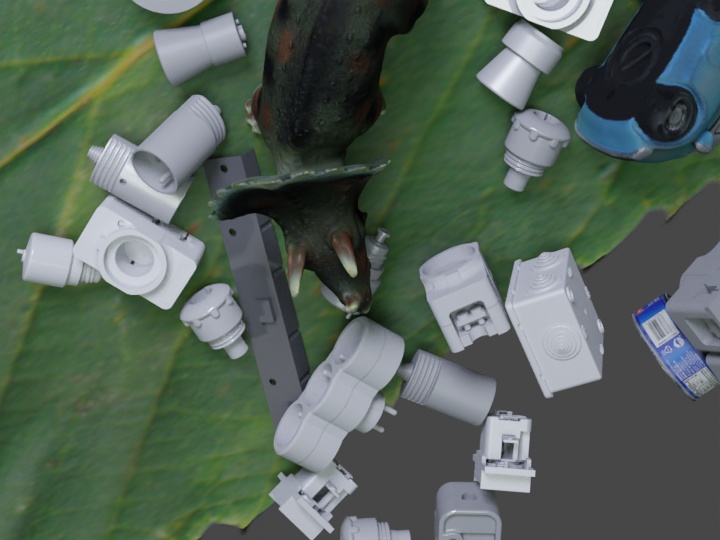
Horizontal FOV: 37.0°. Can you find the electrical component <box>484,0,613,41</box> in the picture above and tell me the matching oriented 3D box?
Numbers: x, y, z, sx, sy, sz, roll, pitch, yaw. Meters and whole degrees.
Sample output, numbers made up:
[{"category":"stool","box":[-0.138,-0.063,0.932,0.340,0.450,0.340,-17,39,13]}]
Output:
[{"category":"electrical component","box":[0.139,-0.208,0.793,0.089,0.055,0.050,19,109,-6]}]

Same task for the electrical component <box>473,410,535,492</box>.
[{"category":"electrical component","box":[0.123,0.153,0.916,0.042,0.081,0.063,6,87,-1]}]

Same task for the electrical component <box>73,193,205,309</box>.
[{"category":"electrical component","box":[-0.178,-0.015,0.867,0.089,0.055,0.050,32,107,-10]}]

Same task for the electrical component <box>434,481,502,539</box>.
[{"category":"electrical component","box":[0.094,0.238,0.951,0.054,0.059,0.095,1,110,1]}]

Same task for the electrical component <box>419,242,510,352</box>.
[{"category":"electrical component","box":[0.082,0.016,0.856,0.050,0.089,0.055,-24,108,9]}]

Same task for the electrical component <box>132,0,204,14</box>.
[{"category":"electrical component","box":[-0.140,-0.232,0.791,0.080,0.051,0.080,0,110,1]}]

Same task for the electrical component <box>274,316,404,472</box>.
[{"category":"electrical component","box":[-0.004,0.111,0.894,0.074,0.052,0.138,30,103,-21]}]

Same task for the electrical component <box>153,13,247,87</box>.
[{"category":"electrical component","box":[-0.119,-0.170,0.819,0.065,0.044,0.044,-18,108,2]}]

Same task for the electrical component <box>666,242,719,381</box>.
[{"category":"electrical component","box":[0.330,0.003,0.824,0.186,0.060,0.105,-45,105,-17]}]

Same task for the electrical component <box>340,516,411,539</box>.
[{"category":"electrical component","box":[0.014,0.243,0.963,0.062,0.048,0.048,-2,110,-5]}]

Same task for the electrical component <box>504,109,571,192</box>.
[{"category":"electrical component","box":[0.133,-0.092,0.842,0.048,0.048,0.062,20,116,-6]}]

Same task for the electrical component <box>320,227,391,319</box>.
[{"category":"electrical component","box":[0.000,0.000,0.877,0.040,0.040,0.078,30,107,-9]}]

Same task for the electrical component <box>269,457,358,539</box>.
[{"category":"electrical component","box":[-0.039,0.191,0.932,0.064,0.081,0.042,-44,105,-9]}]

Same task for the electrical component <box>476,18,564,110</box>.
[{"category":"electrical component","box":[0.122,-0.157,0.817,0.045,0.045,0.055,33,106,-10]}]

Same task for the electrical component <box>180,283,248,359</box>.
[{"category":"electrical component","box":[-0.116,0.046,0.895,0.048,0.048,0.062,-27,114,10]}]

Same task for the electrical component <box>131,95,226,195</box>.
[{"category":"electrical component","box":[-0.134,-0.100,0.830,0.043,0.081,0.043,24,144,19]}]

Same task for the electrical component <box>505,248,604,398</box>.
[{"category":"electrical component","box":[0.158,0.040,0.859,0.048,0.099,0.099,-19,109,21]}]

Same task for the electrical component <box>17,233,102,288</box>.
[{"category":"electrical component","box":[-0.240,-0.005,0.881,0.078,0.040,0.040,12,110,-22]}]

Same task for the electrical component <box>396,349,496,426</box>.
[{"category":"electrical component","box":[0.069,0.097,0.909,0.081,0.043,0.043,22,109,-6]}]

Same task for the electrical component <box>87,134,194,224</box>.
[{"category":"electrical component","box":[-0.178,-0.074,0.852,0.081,0.043,0.043,29,108,-9]}]
